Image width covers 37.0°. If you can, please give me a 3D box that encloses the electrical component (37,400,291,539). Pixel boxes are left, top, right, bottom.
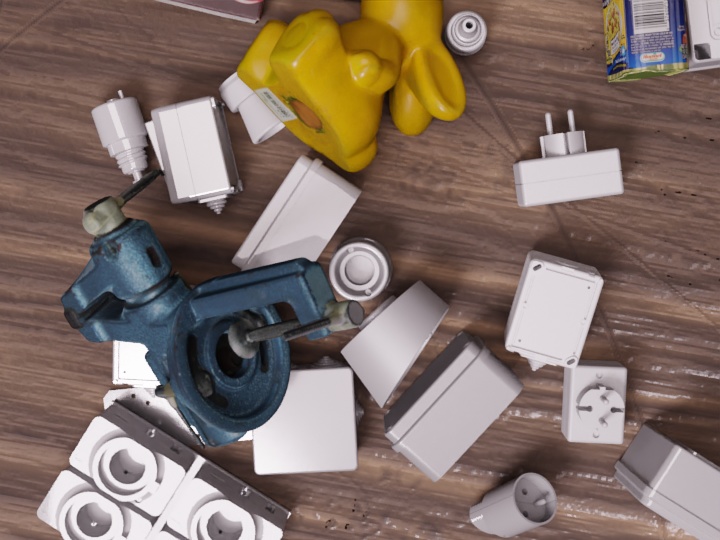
[{"bbox_3d":[-0.169,0.212,0.927,0.186,0.060,0.105,32,96,-1],"label":"electrical component"}]

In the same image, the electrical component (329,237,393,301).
[{"bbox_3d":[0.000,0.000,0.917,0.055,0.047,0.055,0,94,2],"label":"electrical component"}]

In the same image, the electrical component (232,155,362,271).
[{"bbox_3d":[-0.053,-0.037,0.901,0.057,0.078,0.113,34,94,-3],"label":"electrical component"}]

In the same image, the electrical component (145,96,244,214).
[{"bbox_3d":[-0.139,-0.092,0.909,0.061,0.061,0.096,-12,93,3],"label":"electrical component"}]

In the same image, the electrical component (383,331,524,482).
[{"bbox_3d":[0.076,0.112,0.906,0.057,0.078,0.113,42,94,-4],"label":"electrical component"}]

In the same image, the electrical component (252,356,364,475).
[{"bbox_3d":[-0.047,0.125,0.926,0.100,0.048,0.099,-3,94,2],"label":"electrical component"}]

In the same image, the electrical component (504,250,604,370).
[{"bbox_3d":[0.160,0.038,0.910,0.062,0.061,0.096,16,102,3],"label":"electrical component"}]

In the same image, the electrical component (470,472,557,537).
[{"bbox_3d":[0.127,0.204,0.915,0.043,0.081,0.043,12,61,-22],"label":"electrical component"}]

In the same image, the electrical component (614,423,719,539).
[{"bbox_3d":[0.278,0.184,0.889,0.109,0.108,0.056,32,92,0],"label":"electrical component"}]

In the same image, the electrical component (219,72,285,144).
[{"bbox_3d":[-0.087,-0.142,0.912,0.045,0.045,0.055,-35,91,4],"label":"electrical component"}]

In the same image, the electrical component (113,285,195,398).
[{"bbox_3d":[-0.175,0.060,0.923,0.062,0.061,0.096,3,98,1],"label":"electrical component"}]

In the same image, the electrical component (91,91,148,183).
[{"bbox_3d":[-0.201,-0.112,0.920,0.040,0.040,0.078,-18,93,3],"label":"electrical component"}]

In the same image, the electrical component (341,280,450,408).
[{"bbox_3d":[0.033,0.058,0.896,0.099,0.099,0.064,-42,86,4],"label":"electrical component"}]

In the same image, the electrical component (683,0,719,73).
[{"bbox_3d":[0.315,-0.226,0.886,0.109,0.056,0.108,-7,93,3],"label":"electrical component"}]

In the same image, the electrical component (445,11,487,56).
[{"bbox_3d":[0.089,-0.198,0.893,0.035,0.061,0.035,0,94,2],"label":"electrical component"}]

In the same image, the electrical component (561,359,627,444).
[{"bbox_3d":[0.199,0.113,0.902,0.047,0.076,0.065,2,94,2],"label":"electrical component"}]

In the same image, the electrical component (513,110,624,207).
[{"bbox_3d":[0.172,-0.096,0.904,0.083,0.047,0.075,-8,93,3],"label":"electrical component"}]
